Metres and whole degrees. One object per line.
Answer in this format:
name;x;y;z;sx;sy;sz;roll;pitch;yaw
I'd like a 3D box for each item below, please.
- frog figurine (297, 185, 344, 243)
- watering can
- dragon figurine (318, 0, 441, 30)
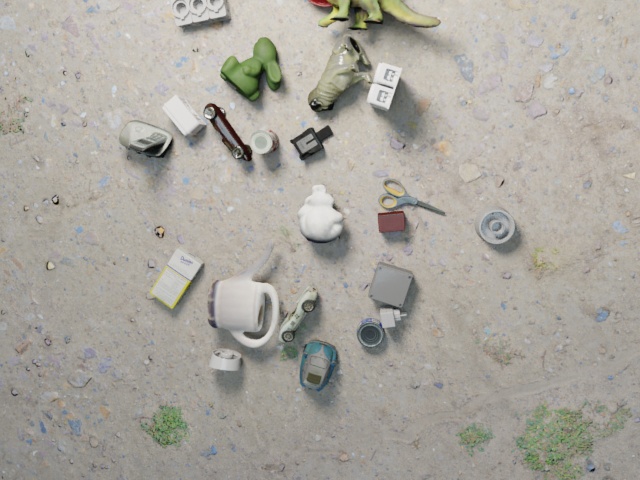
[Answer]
frog figurine;0.005;-0.075;1.496;0.138;0.124;0.157;16;114;23
watering can;-0.232;0.160;1.564;0.224;0.105;0.345;4;100;7
dragon figurine;0.113;-0.674;1.342;0.410;0.122;0.242;4;93;3
